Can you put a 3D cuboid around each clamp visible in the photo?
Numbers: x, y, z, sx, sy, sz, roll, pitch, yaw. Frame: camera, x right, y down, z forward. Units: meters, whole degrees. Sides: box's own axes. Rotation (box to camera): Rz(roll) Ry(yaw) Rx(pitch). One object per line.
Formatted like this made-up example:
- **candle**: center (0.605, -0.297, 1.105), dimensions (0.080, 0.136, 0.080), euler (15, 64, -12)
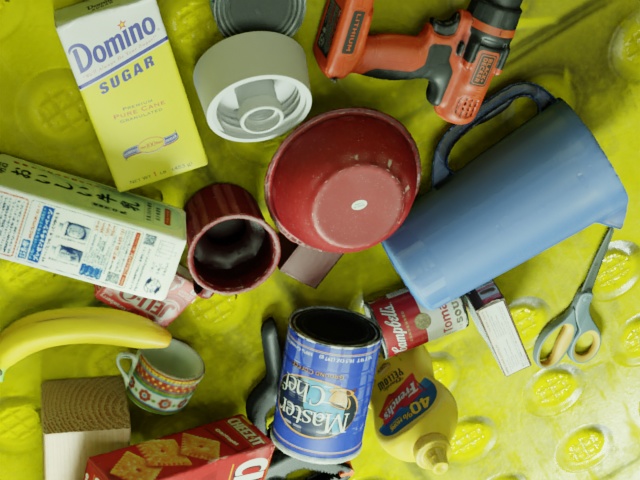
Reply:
- **clamp**: center (-0.064, 0.284, 1.288), dimensions (0.210, 0.036, 0.164), euler (-14, 122, -7)
- **clamp**: center (-0.044, 0.163, 1.219), dimensions (0.120, 0.039, 0.171), euler (26, 104, -22)

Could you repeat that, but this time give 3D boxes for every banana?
- **banana**: center (-0.255, 0.098, 1.100), dimensions (0.198, 0.037, 0.069), euler (-11, 135, 8)

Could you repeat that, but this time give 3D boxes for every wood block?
- **wood block**: center (-0.260, 0.261, 1.182), dimensions (0.090, 0.090, 0.206), euler (-3, 122, -16)

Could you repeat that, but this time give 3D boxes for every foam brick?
- **foam brick**: center (-0.007, 0.001, 1.118), dimensions (0.051, 0.053, 0.078), euler (29, 110, -29)

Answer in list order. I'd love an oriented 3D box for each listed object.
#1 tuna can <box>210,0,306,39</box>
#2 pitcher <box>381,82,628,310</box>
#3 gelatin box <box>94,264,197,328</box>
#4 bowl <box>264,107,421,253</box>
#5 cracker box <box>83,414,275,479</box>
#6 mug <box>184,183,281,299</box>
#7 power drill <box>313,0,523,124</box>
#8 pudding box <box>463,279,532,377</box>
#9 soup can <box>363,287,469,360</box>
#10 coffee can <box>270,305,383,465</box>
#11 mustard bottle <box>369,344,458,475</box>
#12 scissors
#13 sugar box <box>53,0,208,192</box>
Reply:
- **tuna can**: center (-0.058, -0.218, 0.977), dimensions (0.086, 0.034, 0.086), euler (-8, 123, -12)
- **pitcher**: center (0.181, -0.040, 1.116), dimensions (0.243, 0.149, 0.145), euler (-32, 140, 8)
- **gelatin box**: center (-0.178, 0.049, 1.110), dimensions (0.073, 0.030, 0.089), euler (-44, 123, 13)
- **bowl**: center (0.030, -0.044, 1.030), dimensions (0.162, 0.055, 0.162), euler (-8, 123, -12)
- **cracker box**: center (-0.161, 0.293, 1.155), dimensions (0.213, 0.072, 0.164), euler (-7, 122, -45)
- **mug**: center (-0.098, 0.005, 1.075), dimensions (0.093, 0.081, 0.117), euler (16, 115, -25)
- **power drill**: center (0.100, -0.207, 1.018), dimensions (0.187, 0.057, 0.185), euler (8, 118, -21)
- **pudding box**: center (0.194, 0.086, 1.210), dimensions (0.039, 0.090, 0.113), euler (-28, 124, 3)
- **soup can**: center (0.108, 0.085, 1.196), dimensions (0.102, 0.068, 0.068), euler (-20, 125, -5)
- **coffee can**: center (0.006, 0.155, 1.152), dimensions (0.102, 0.103, 0.140), euler (3, 110, -19)
- **mustard bottle**: center (0.101, 0.189, 1.184), dimensions (0.096, 0.192, 0.058), euler (-37, 124, 7)
- **scissors**: center (0.330, 0.078, 1.292), dimensions (0.096, 0.016, 0.202), euler (18, 114, -27)
- **sugar box**: center (-0.172, -0.138, 0.985), dimensions (0.093, 0.048, 0.176), euler (-19, 126, -5)
